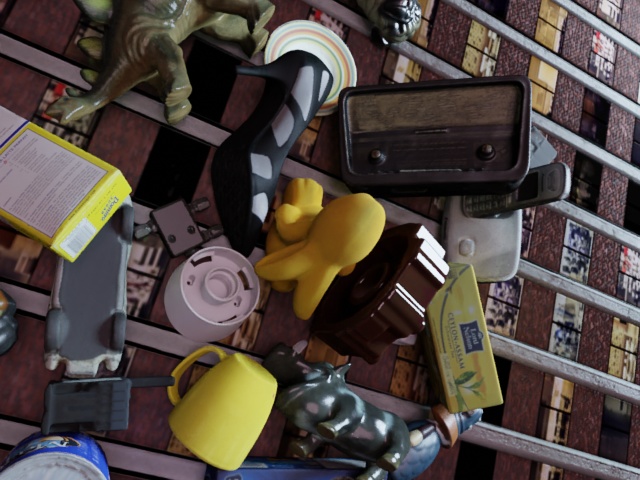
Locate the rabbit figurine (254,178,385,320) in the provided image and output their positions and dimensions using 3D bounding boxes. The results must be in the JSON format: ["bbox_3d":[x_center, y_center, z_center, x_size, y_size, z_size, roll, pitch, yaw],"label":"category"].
[{"bbox_3d":[-0.001,-0.002,0.595,0.121,0.173,0.162,49,62,-13],"label":"rabbit figurine"}]

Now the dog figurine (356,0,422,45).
[{"bbox_3d":[0.090,-0.389,0.756,0.190,0.121,0.172,48,69,-24],"label":"dog figurine"}]

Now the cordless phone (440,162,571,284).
[{"bbox_3d":[0.246,-0.019,0.697,0.089,0.184,0.146,14,75,-25],"label":"cordless phone"}]

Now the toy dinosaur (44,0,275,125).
[{"bbox_3d":[-0.149,-0.296,0.625,0.198,0.105,0.471,41,63,-8],"label":"toy dinosaur"}]

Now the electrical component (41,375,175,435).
[{"bbox_3d":[-0.208,0.159,0.531,0.119,0.075,0.047,5,78,-26],"label":"electrical component"}]

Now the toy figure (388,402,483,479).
[{"bbox_3d":[0.137,0.242,0.669,0.154,0.064,0.058,-27,77,-24],"label":"toy figure"}]

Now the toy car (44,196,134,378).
[{"bbox_3d":[-0.232,0.036,0.546,0.073,0.056,0.201,6,71,-23],"label":"toy car"}]

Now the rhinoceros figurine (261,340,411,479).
[{"bbox_3d":[0.017,0.184,0.594,0.190,0.073,0.112,34,41,2],"label":"rhinoceros figurine"}]

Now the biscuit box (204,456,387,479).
[{"bbox_3d":[-0.027,0.277,0.593,0.202,0.059,0.063,10,77,-21],"label":"biscuit box"}]

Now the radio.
[{"bbox_3d":[0.138,-0.122,0.667,0.230,0.073,0.131,0,81,16],"label":"radio"}]

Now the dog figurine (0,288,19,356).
[{"bbox_3d":[-0.382,0.073,0.457,0.191,0.108,0.219,40,63,-9],"label":"dog figurine"}]

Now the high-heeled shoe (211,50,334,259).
[{"bbox_3d":[-0.047,-0.104,0.650,0.145,0.086,0.248,-4,102,-41],"label":"high-heeled shoe"}]

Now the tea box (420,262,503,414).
[{"bbox_3d":[0.165,0.116,0.671,0.068,0.098,0.169,-13,91,0],"label":"tea box"}]

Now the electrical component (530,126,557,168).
[{"bbox_3d":[0.257,-0.117,0.757,0.134,0.115,0.058,46,71,-9],"label":"electrical component"}]

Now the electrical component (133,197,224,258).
[{"bbox_3d":[-0.161,-0.011,0.609,0.094,0.021,0.063,-27,92,-26],"label":"electrical component"}]

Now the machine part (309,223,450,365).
[{"bbox_3d":[0.067,0.058,0.616,0.056,0.179,0.179,43,67,-15],"label":"machine part"}]
